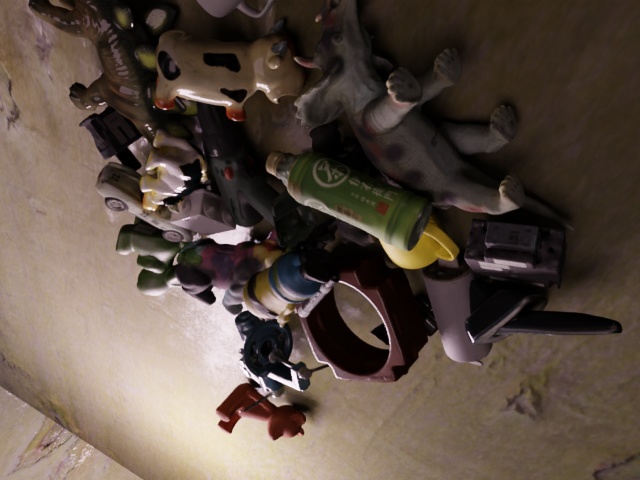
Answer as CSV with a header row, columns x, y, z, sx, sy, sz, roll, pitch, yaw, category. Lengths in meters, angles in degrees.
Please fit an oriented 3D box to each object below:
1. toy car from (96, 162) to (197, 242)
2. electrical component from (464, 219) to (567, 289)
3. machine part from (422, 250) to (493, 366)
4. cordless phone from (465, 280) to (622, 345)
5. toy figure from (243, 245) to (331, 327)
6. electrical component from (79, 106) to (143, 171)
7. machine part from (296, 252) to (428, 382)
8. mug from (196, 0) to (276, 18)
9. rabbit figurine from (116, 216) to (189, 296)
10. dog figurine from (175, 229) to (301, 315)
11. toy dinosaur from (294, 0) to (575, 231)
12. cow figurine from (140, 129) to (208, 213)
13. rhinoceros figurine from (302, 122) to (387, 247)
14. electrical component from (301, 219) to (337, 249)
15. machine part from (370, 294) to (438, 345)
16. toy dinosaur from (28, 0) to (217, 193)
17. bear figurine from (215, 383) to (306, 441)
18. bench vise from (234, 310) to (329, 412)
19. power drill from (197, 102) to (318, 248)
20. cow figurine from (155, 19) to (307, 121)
x,y,z,sx,sy,sz,roll,pitch,yaw,category
-0.302,-0.064,0.961,0.056,0.073,0.201,-32,131,34,toy car
0.250,0.016,0.684,0.115,0.058,0.134,6,165,25,electrical component
0.209,0.102,0.816,0.079,0.079,0.242,1,128,33,machine part
0.299,0.103,0.713,0.184,0.146,0.088,0,83,34,cordless phone
-0.054,0.066,0.842,0.089,0.082,0.180,36,141,-11,toy figure
-0.351,-0.173,0.938,0.048,0.075,0.119,-15,114,42,electrical component
0.065,0.127,0.890,0.202,0.087,0.200,-12,103,44,machine part
-0.103,-0.317,0.653,0.109,0.081,0.107,41,149,-13,mug
-0.314,0.038,1.075,0.159,0.121,0.170,11,122,-4,rabbit figurine
-0.136,0.033,0.951,0.191,0.108,0.219,29,137,-22,dog figurine
0.122,-0.115,0.659,0.404,0.131,0.192,44,155,-20,toy dinosaur
-0.235,-0.097,0.866,0.098,0.068,0.167,16,149,-16,cow figurine
0.040,-0.079,0.775,0.112,0.073,0.190,10,134,40,rhinoceros figurine
-0.002,-0.003,0.869,0.094,0.063,0.021,-24,112,45,electrical component
0.150,0.142,0.920,0.084,0.039,0.139,40,137,-13,machine part
-0.277,-0.237,0.814,0.199,0.105,0.470,9,142,21,toy dinosaur
-0.139,0.438,1.309,0.196,0.132,0.120,30,142,16,bear figurine
-0.092,0.256,1.104,0.241,0.129,0.223,12,116,50,bench vise
-0.102,-0.091,0.810,0.208,0.086,0.231,31,146,32,power drill
-0.113,-0.225,0.699,0.195,0.085,0.127,6,138,-13,cow figurine
